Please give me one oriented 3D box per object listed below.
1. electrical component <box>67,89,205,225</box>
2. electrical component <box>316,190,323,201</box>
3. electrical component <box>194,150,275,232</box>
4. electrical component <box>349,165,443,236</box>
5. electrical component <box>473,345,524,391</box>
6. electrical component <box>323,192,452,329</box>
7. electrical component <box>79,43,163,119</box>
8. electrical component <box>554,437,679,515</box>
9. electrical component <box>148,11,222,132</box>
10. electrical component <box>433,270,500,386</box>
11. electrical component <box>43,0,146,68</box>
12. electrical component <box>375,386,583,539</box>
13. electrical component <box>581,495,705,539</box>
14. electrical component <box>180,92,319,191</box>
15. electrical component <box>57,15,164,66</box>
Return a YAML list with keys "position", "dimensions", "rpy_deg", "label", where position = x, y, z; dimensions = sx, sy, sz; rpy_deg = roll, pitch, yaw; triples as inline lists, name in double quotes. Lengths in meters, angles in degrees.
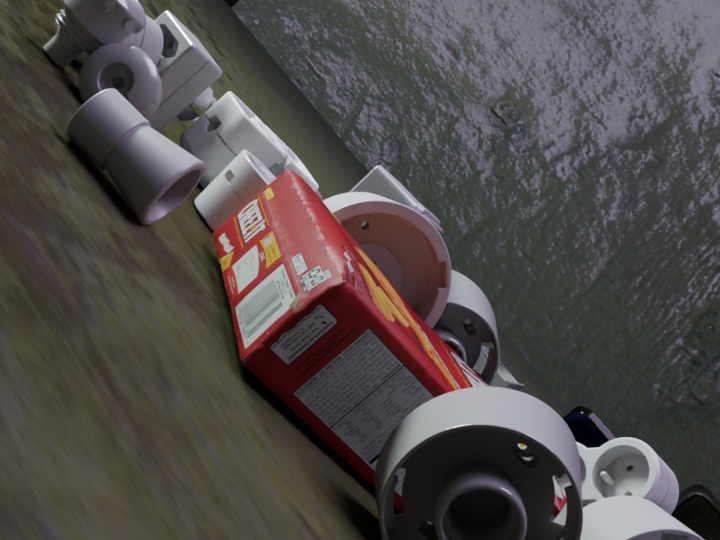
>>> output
- position: [-0.118, -0.061, 0.553]
  dimensions: [0.065, 0.044, 0.044]
  rpy_deg: [45, 6, 5]
  label: "electrical component"
- position: [-0.053, -0.056, 0.964]
  dimensions: [0.048, 0.048, 0.062]
  rpy_deg: [54, 1, 40]
  label: "electrical component"
- position: [-0.075, -0.042, 0.703]
  dimensions: [0.055, 0.047, 0.055]
  rpy_deg: [48, 6, -7]
  label: "electrical component"
- position: [0.002, -0.017, 0.804]
  dimensions: [0.056, 0.109, 0.109]
  rpy_deg: [47, 6, 9]
  label: "electrical component"
- position: [0.104, 0.106, 0.971]
  dimensions: [0.078, 0.063, 0.121]
  rpy_deg: [50, 6, 15]
  label: "electrical component"
- position: [0.000, 0.000, 0.713]
  dimensions: [0.108, 0.108, 0.060]
  rpy_deg: [46, 1, -22]
  label: "electrical component"
- position: [-0.143, -0.111, 0.665]
  dimensions: [0.048, 0.048, 0.062]
  rpy_deg: [49, 0, 3]
  label: "electrical component"
- position: [0.154, 0.157, 0.751]
  dimensions: [0.074, 0.138, 0.052]
  rpy_deg: [43, 48, -42]
  label: "electrical component"
- position: [-0.131, -0.132, 0.769]
  dimensions: [0.047, 0.066, 0.077]
  rpy_deg: [53, 7, 33]
  label: "electrical component"
- position: [0.054, 0.053, 0.795]
  dimensions: [0.099, 0.099, 0.064]
  rpy_deg: [47, 12, -17]
  label: "electrical component"
- position: [-0.166, -0.151, 0.659]
  dimensions: [0.048, 0.062, 0.048]
  rpy_deg: [48, 6, -7]
  label: "electrical component"
- position: [0.056, 0.104, 0.498]
  dimensions: [0.099, 0.099, 0.064]
  rpy_deg: [48, 12, -8]
  label: "electrical component"
- position: [0.163, 0.193, 0.670]
  dimensions: [0.108, 0.108, 0.060]
  rpy_deg: [46, 1, -25]
  label: "electrical component"
- position: [-0.084, -0.075, 0.787]
  dimensions: [0.095, 0.059, 0.053]
  rpy_deg: [42, 9, -46]
  label: "electrical component"
- position: [-0.168, -0.155, 0.718]
  dimensions: [0.055, 0.055, 0.047]
  rpy_deg: [53, 11, 32]
  label: "electrical component"
